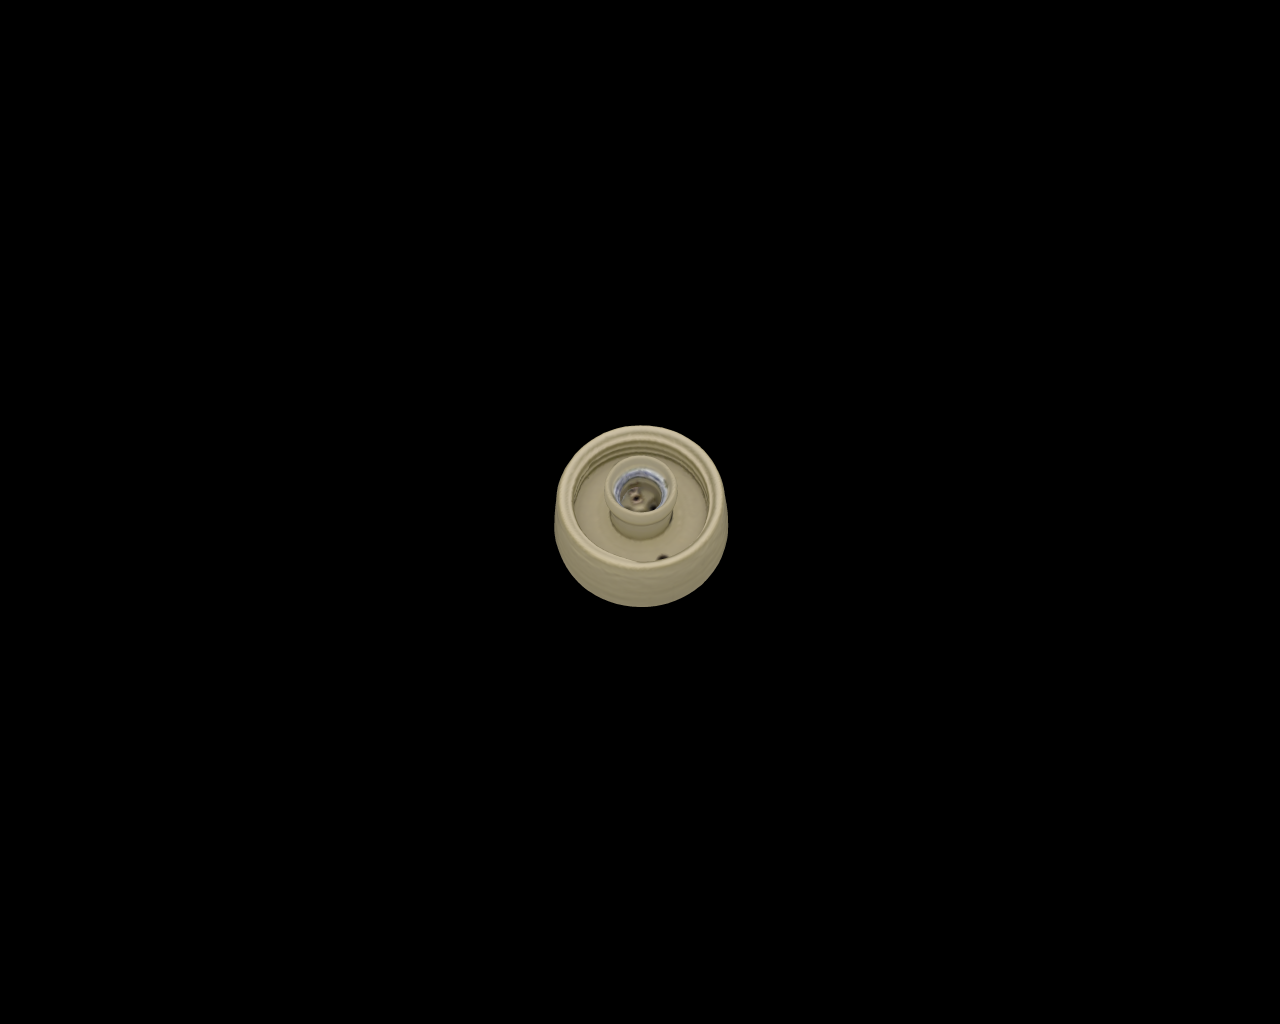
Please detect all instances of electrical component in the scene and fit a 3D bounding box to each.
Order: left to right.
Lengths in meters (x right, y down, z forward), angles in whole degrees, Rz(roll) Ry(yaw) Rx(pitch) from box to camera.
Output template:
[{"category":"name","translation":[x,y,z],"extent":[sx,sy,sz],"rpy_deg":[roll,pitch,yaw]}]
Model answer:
[{"category":"electrical component","translation":[0.001,-0.003,0.650],"extent":[0.108,0.108,0.060],"rpy_deg":[0,-27,0]}]
